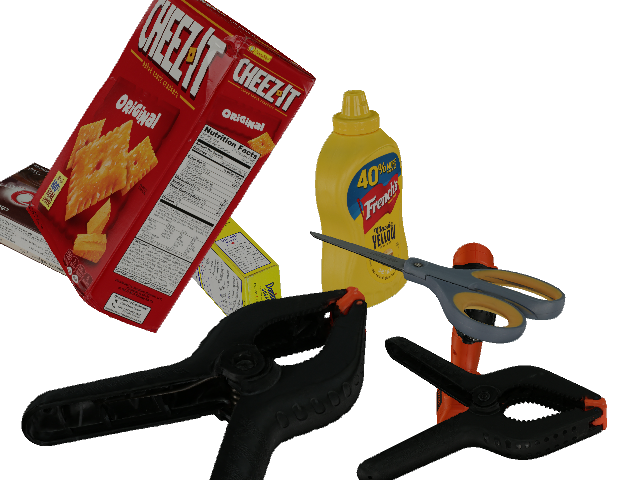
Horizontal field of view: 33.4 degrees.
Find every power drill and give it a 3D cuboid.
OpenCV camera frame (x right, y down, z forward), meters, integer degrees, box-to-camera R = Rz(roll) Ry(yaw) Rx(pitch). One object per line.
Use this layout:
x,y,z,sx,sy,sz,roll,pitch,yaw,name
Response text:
0.162,0.116,1.163,0.057,0.188,0.184,7,25,7,power drill

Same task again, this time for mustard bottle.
0.036,-0.040,0.956,0.058,0.192,0.096,14,28,40,mustard bottle

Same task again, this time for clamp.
0.136,0.153,0.917,0.210,0.036,0.164,4,42,21,clamp
-0.031,0.075,0.476,0.171,0.039,0.120,-26,50,-31,clamp

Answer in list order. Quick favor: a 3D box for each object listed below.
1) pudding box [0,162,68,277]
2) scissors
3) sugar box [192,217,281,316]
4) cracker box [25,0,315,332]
-0.243,-0.020,0.961,0.113,0.039,0.089,22,31,16,pudding box
0.071,0.032,0.765,0.202,0.016,0.096,11,27,17,scissors
-0.101,0.023,1.127,0.048,0.093,0.176,-20,41,-23,sugar box
-0.118,-0.067,0.775,0.072,0.214,0.164,26,11,-37,cracker box
